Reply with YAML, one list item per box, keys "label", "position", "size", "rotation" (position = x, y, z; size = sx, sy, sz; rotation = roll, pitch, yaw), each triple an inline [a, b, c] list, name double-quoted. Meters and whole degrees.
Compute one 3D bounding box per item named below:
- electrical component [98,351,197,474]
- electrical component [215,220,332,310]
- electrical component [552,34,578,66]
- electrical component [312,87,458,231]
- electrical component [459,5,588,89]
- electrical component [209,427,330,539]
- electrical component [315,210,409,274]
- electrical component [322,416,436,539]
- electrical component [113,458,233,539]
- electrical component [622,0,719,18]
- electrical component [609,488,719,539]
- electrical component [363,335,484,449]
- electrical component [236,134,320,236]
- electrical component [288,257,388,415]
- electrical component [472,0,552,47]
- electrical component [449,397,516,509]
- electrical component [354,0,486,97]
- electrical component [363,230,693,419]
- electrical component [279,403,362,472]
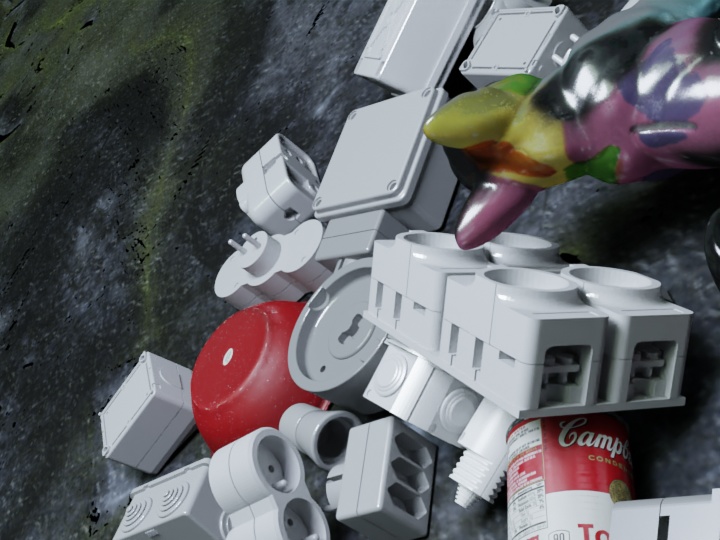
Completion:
- label: "electrical component"
  position: [-0.185, 0.132, 0.946]
  size: [0.096, 0.061, 0.061]
  rotation: [-52, 32, 17]
- label: "electrical component"
  position: [-0.080, -0.008, 0.928]
  size: [0.138, 0.074, 0.052]
  rotation: [-20, 45, 41]
- label: "electrical component"
  position: [0.165, -0.137, 0.744]
  size: [0.065, 0.047, 0.076]
  rotation: [-48, 55, 7]
- label: "electrical component"
  position: [0.028, -0.084, 0.880]
  size: [0.109, 0.056, 0.108]
  rotation: [-8, 53, 48]
- label: "electrical component"
  position: [0.128, -0.157, 0.819]
  size: [0.096, 0.061, 0.061]
  rotation: [17, 74, 56]
- label: "electrical component"
  position: [-0.062, 0.179, 0.700]
  size: [0.074, 0.052, 0.138]
  rotation: [-30, 77, 30]
- label: "electrical component"
  position: [0.000, 0.000, 0.844]
  size: [0.066, 0.047, 0.076]
  rotation: [-8, 53, 48]
- label: "electrical component"
  position: [0.004, 0.142, 0.706]
  size: [0.077, 0.047, 0.065]
  rotation: [-23, 43, 37]
- label: "electrical component"
  position: [-0.114, 0.189, 0.765]
  size: [0.100, 0.099, 0.048]
  rotation: [-27, 27, 34]
- label: "electrical component"
  position: [0.217, -0.175, 0.728]
  size: [0.057, 0.058, 0.078]
  rotation: [-50, 32, 10]
- label: "electrical component"
  position: [0.139, 0.198, 0.432]
  size: [0.060, 0.105, 0.186]
  rotation: [-17, 47, 43]
- label: "electrical component"
  position: [0.046, 0.075, 0.689]
  size: [0.080, 0.080, 0.051]
  rotation: [21, 82, 56]
- label: "electrical component"
  position: [-0.075, -0.074, 1.002]
  size: [0.059, 0.054, 0.095]
  rotation: [-41, 35, 18]
- label: "electrical component"
  position: [0.007, 0.052, 0.774]
  size: [0.108, 0.060, 0.108]
  rotation: [-32, 38, 29]
- label: "electrical component"
  position: [0.130, -0.216, 0.876]
  size: [0.079, 0.044, 0.077]
  rotation: [-43, 28, 55]
- label: "electrical component"
  position: [0.082, 0.107, 0.646]
  size: [0.081, 0.043, 0.043]
  rotation: [-58, 33, -7]
- label: "electrical component"
  position: [0.050, -0.203, 0.925]
  size: [0.108, 0.056, 0.108]
  rotation: [-64, 16, 6]
- label: "electrical component"
  position: [0.091, 0.022, 0.629]
  size: [0.186, 0.105, 0.060]
  rotation: [-151, 63, -62]
- label: "electrical component"
  position: [-0.031, 0.118, 0.779]
  size: [0.065, 0.044, 0.044]
  rotation: [7, 65, 59]
